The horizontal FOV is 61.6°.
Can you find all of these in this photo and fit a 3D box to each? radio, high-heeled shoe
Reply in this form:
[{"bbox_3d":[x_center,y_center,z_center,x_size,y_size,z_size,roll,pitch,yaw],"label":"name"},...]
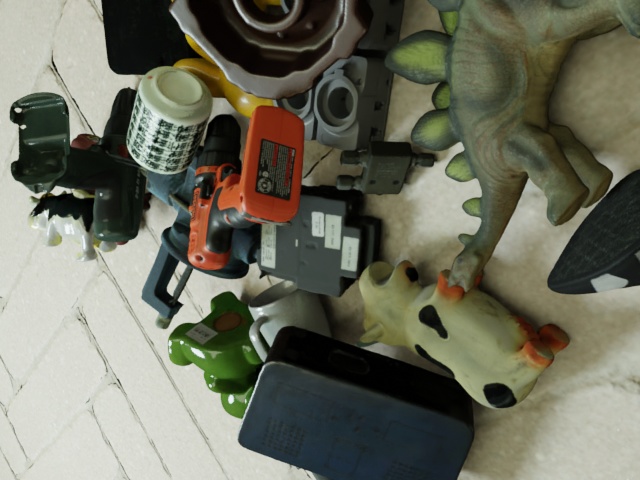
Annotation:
[{"bbox_3d":[0.039,0.185,0.568,0.230,0.073,0.131,17,115,2],"label":"radio"},{"bbox_3d":[0.299,0.002,0.387,0.145,0.086,0.248,28,144,-6],"label":"high-heeled shoe"}]

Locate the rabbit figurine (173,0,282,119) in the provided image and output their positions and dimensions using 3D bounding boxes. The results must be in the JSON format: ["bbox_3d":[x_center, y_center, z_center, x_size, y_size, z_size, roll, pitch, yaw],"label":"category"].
[{"bbox_3d":[-0.097,-0.208,0.592,0.162,0.122,0.173,-6,118,42],"label":"rabbit figurine"}]

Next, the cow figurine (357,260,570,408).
[{"bbox_3d":[0.120,0.087,0.529,0.195,0.085,0.127,38,117,23],"label":"cow figurine"}]

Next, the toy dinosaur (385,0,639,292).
[{"bbox_3d":[0.156,-0.179,0.405,0.199,0.105,0.470,26,114,34],"label":"toy dinosaur"}]

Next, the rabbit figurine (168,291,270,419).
[{"bbox_3d":[-0.098,0.174,0.727,0.159,0.121,0.170,12,129,28],"label":"rabbit figurine"}]

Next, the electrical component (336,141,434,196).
[{"bbox_3d":[0.065,-0.069,0.536,0.063,0.094,0.021,97,170,-54],"label":"electrical component"}]

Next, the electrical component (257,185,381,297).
[{"bbox_3d":[-0.001,-0.002,0.600,0.134,0.058,0.114,12,113,19],"label":"electrical component"}]

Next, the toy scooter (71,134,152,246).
[{"bbox_3d":[-0.317,-0.083,0.825,0.135,0.075,0.183,-9,101,40],"label":"toy scooter"}]

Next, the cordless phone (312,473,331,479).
[{"bbox_3d":[0.015,0.308,0.633,0.088,0.146,0.184,-45,77,29],"label":"cordless phone"}]

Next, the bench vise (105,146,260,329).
[{"bbox_3d":[-0.180,0.002,0.702,0.224,0.129,0.240,31,106,10],"label":"bench vise"}]

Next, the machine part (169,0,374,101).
[{"bbox_3d":[-0.039,-0.212,0.452,0.179,0.056,0.179,9,130,11],"label":"machine part"}]

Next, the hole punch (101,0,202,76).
[{"bbox_3d":[-0.199,-0.263,0.681,0.116,0.092,0.142,7,106,13],"label":"hole punch"}]

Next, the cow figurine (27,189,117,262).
[{"bbox_3d":[-0.380,-0.037,0.801,0.168,0.068,0.098,18,116,25],"label":"cow figurine"}]

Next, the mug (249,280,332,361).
[{"bbox_3d":[-0.032,0.111,0.644,0.081,0.109,0.107,-20,103,34],"label":"mug"}]

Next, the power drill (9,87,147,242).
[{"bbox_3d":[-0.294,-0.117,0.690,0.086,0.207,0.232,-3,83,6],"label":"power drill"}]
